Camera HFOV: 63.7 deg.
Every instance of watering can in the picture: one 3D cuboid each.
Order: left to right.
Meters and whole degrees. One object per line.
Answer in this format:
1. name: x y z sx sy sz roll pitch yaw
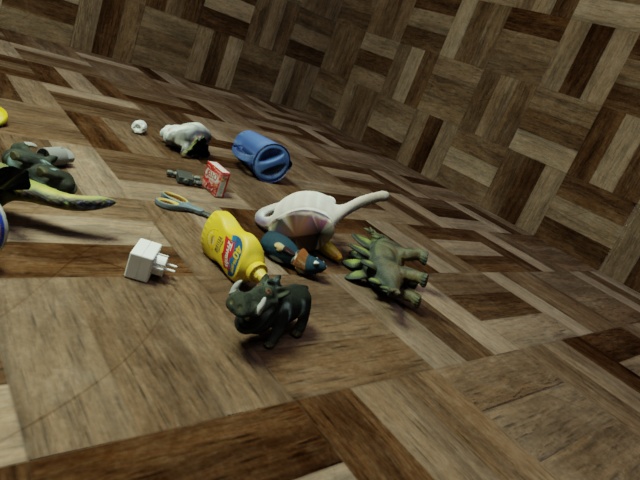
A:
1. watering can: 0.004 -0.064 1.270 0.347 0.102 0.229 -7 25 5

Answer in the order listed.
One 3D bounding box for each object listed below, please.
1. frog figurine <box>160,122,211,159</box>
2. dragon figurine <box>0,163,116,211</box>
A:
1. frog figurine: -0.434 -0.341 1.659 0.161 0.120 0.139 42 44 23
2. dragon figurine: -0.591 -0.101 0.881 0.410 0.121 0.245 4 17 -44
